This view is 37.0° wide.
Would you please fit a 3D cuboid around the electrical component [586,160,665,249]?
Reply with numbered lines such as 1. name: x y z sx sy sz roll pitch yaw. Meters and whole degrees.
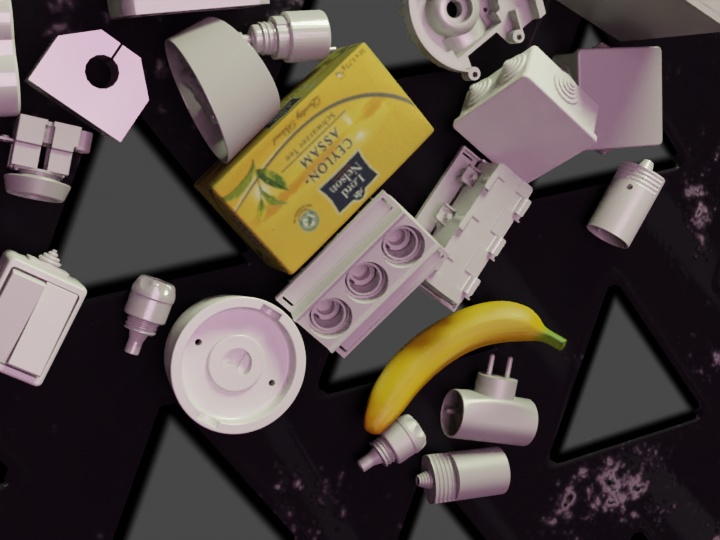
1. electrical component: 0.247 -0.065 0.992 0.043 0.043 0.081 32 84 -23

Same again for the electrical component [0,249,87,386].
1. electrical component: -0.245 0.029 0.793 0.062 0.061 0.096 27 86 -23

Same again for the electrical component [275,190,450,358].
1. electrical component: 0.000 0.000 0.874 0.121 0.063 0.079 -45 112 7

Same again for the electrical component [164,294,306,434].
1. electrical component: -0.104 0.070 0.856 0.108 0.060 0.108 -3 98 -22

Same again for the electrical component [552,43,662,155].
1. electrical component: 0.221 -0.154 0.966 0.100 0.048 0.099 -6 99 -21

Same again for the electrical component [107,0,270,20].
1. electrical component: -0.131 -0.221 0.798 0.113 0.078 0.057 -10 104 -21

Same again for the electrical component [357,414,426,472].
1. electrical component: 0.025 0.154 0.935 0.061 0.035 0.035 -32 107 -13

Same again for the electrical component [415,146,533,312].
1. electrical component: 0.090 -0.034 0.921 0.079 0.063 0.121 36 83 -22

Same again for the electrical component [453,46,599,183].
1. electrical component: 0.143 -0.131 0.913 0.100 0.100 0.048 38 47 -21

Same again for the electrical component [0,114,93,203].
1. electrical component: -0.235 -0.081 0.792 0.066 0.048 0.055 11 85 -23

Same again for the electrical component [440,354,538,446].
1. electrical component: 0.119 0.115 0.963 0.077 0.043 0.079 10 93 -23

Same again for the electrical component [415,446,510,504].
1. electrical component: 0.088 0.183 0.959 0.081 0.043 0.043 -3 98 -22

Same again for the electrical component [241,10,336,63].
1. electrical component: -0.059 -0.184 0.853 0.078 0.040 0.040 -8 100 -21

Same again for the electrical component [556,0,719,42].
1. electrical component: 0.245 -0.245 0.909 0.089 0.150 0.061 25 88 -23

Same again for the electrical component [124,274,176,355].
1. electrical component: -0.168 0.036 0.840 0.035 0.035 0.061 20 92 -23

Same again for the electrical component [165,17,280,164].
1. electrical component: -0.108 -0.137 0.808 0.064 0.099 0.099 -41 110 -19

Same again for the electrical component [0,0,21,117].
1. electrical component: -0.284 -0.176 0.755 0.074 0.052 0.138 -7 100 -21
